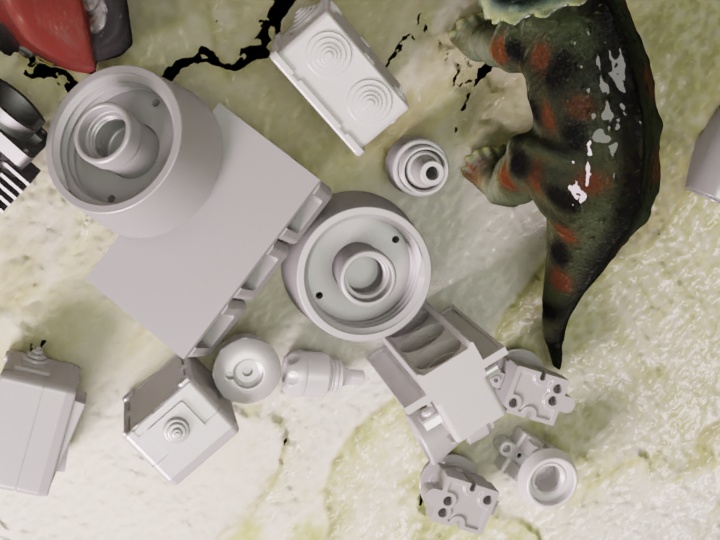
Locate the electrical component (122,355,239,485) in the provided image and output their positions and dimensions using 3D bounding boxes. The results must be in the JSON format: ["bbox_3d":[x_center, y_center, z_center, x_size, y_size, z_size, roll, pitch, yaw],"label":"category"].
[{"bbox_3d":[-0.125,0.106,0.757,0.062,0.096,0.061,-41,107,-1],"label":"electrical component"}]

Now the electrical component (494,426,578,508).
[{"bbox_3d":[0.142,0.157,0.847,0.066,0.055,0.048,30,94,-16],"label":"electrical component"}]

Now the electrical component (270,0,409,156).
[{"bbox_3d":[-0.013,-0.134,0.730,0.048,0.099,0.099,-39,107,12],"label":"electrical component"}]

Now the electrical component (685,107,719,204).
[{"bbox_3d":[0.304,-0.084,0.836,0.079,0.044,0.077,22,97,-16],"label":"electrical component"}]

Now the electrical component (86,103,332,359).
[{"bbox_3d":[-0.101,-0.024,0.744,0.089,0.062,0.150,38,92,9],"label":"electrical component"}]

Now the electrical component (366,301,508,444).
[{"bbox_3d":[0.058,0.072,0.776,0.079,0.121,0.063,-31,106,-4],"label":"electrical component"}]

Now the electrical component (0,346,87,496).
[{"bbox_3d":[-0.228,0.101,0.752,0.061,0.061,0.096,15,98,-15],"label":"electrical component"}]

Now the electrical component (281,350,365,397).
[{"bbox_3d":[-0.027,0.079,0.805,0.061,0.035,0.035,6,101,-16],"label":"electrical component"}]

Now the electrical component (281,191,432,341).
[{"bbox_3d":[0.000,0.000,0.780,0.108,0.060,0.108,-2,102,-11],"label":"electrical component"}]

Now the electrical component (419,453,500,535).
[{"bbox_3d":[0.074,0.172,0.836,0.066,0.055,0.048,20,97,-15],"label":"electrical component"}]

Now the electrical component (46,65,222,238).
[{"bbox_3d":[-0.151,-0.080,0.695,0.108,0.060,0.108,-4,77,18],"label":"electrical component"}]

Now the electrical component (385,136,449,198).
[{"bbox_3d":[0.044,-0.073,0.773,0.043,0.062,0.043,-3,102,-12],"label":"electrical component"}]

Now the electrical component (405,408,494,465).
[{"bbox_3d":[0.069,0.118,0.829,0.055,0.045,0.045,-28,106,-6],"label":"electrical component"}]

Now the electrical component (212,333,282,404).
[{"bbox_3d":[-0.084,0.066,0.775,0.048,0.062,0.048,-3,102,-12],"label":"electrical component"}]

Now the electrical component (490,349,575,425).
[{"bbox_3d":[0.126,0.088,0.829,0.066,0.055,0.048,17,98,-15],"label":"electrical component"}]
